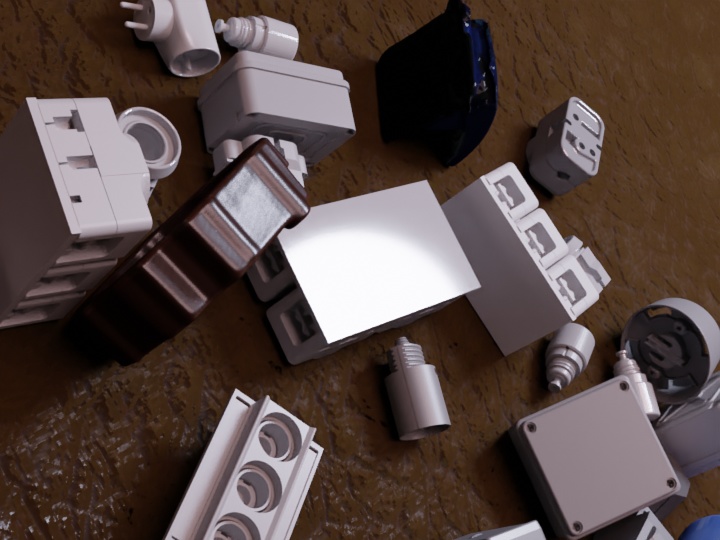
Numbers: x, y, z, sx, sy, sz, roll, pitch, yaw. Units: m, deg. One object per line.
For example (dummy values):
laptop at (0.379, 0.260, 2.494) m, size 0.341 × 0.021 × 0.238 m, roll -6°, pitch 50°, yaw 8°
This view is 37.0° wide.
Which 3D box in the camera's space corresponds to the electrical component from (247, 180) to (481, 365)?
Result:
electrical component at (0.000, 0.000, 0.887) m, size 0.186 × 0.060 × 0.105 m, roll -17°, pitch 77°, yaw -44°

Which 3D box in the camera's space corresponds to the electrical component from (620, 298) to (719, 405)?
electrical component at (0.311, 0.078, 1.075) m, size 0.064 × 0.099 × 0.099 m, roll -24°, pitch 82°, yaw -51°

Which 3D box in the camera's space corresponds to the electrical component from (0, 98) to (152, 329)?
electrical component at (-0.195, -0.033, 0.679) m, size 0.062 × 0.150 × 0.089 m, roll -10°, pitch 72°, yaw -42°

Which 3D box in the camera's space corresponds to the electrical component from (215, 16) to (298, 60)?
electrical component at (-0.091, -0.204, 0.946) m, size 0.078 × 0.040 × 0.040 m, roll 10°, pitch 60°, yaw -36°

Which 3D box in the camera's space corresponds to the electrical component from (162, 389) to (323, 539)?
electrical component at (-0.083, 0.154, 0.726) m, size 0.079 × 0.063 × 0.121 m, roll 37°, pitch 47°, yaw -17°

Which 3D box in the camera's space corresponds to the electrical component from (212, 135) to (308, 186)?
electrical component at (-0.077, -0.068, 0.866) m, size 0.078 × 0.058 × 0.057 m, roll 9°, pitch 57°, yaw -37°

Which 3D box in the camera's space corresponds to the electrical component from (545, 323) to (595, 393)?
electrical component at (0.194, 0.085, 1.014) m, size 0.040 × 0.040 × 0.078 m, roll 44°, pitch 46°, yaw -11°

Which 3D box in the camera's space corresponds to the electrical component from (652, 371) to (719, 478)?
electrical component at (0.346, 0.146, 1.057) m, size 0.056 × 0.109 × 0.109 m, roll 53°, pitch 44°, yaw 2°

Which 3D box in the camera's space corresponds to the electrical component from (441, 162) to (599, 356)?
electrical component at (0.138, -0.011, 0.989) m, size 0.062 × 0.089 × 0.150 m, roll -30°, pitch 86°, yaw -45°

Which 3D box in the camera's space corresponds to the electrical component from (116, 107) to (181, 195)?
electrical component at (-0.169, -0.085, 0.799) m, size 0.058 × 0.057 × 0.078 m, roll 33°, pitch 49°, yaw -21°

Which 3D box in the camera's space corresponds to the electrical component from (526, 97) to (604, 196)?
electrical component at (0.217, -0.129, 1.146) m, size 0.054 × 0.059 × 0.095 m, roll 35°, pitch 48°, yaw -19°

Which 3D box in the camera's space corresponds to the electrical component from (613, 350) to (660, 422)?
electrical component at (0.267, 0.117, 1.055) m, size 0.040 × 0.040 × 0.078 m, roll 9°, pitch 60°, yaw -36°

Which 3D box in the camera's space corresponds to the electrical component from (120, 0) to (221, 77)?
electrical component at (-0.160, -0.204, 0.885) m, size 0.079 × 0.044 × 0.077 m, roll -1°, pitch 66°, yaw -40°

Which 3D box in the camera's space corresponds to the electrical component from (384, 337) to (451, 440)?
electrical component at (0.043, 0.094, 0.880) m, size 0.043 × 0.043 × 0.081 m, roll 3°, pitch 64°, yaw -39°

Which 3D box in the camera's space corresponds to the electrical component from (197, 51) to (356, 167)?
electrical component at (-0.069, -0.132, 0.895) m, size 0.113 × 0.078 × 0.057 m, roll 4°, pitch 66°, yaw -38°

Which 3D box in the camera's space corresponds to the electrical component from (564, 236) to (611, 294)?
electrical component at (0.204, 0.004, 1.059) m, size 0.057 × 0.058 × 0.078 m, roll 55°, pitch 45°, yaw -4°

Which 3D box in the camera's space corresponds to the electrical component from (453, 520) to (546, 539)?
electrical component at (0.103, 0.226, 0.815) m, size 0.062 × 0.096 × 0.061 m, roll -6°, pitch 69°, yaw -42°

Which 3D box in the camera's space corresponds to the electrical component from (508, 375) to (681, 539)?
electrical component at (0.200, 0.162, 0.929) m, size 0.109 × 0.056 × 0.108 m, roll -22°, pitch 79°, yaw -8°
